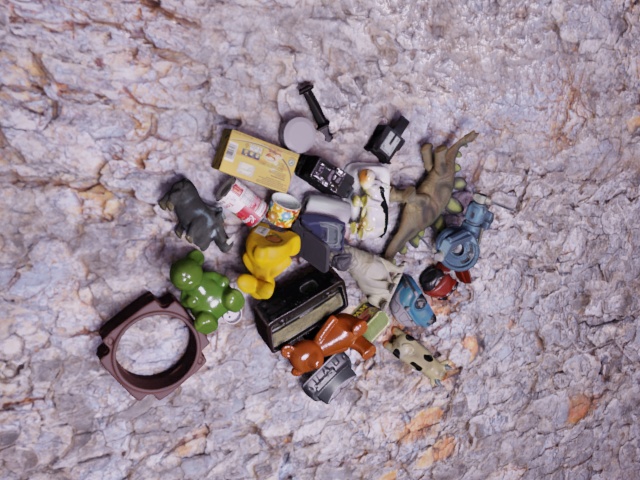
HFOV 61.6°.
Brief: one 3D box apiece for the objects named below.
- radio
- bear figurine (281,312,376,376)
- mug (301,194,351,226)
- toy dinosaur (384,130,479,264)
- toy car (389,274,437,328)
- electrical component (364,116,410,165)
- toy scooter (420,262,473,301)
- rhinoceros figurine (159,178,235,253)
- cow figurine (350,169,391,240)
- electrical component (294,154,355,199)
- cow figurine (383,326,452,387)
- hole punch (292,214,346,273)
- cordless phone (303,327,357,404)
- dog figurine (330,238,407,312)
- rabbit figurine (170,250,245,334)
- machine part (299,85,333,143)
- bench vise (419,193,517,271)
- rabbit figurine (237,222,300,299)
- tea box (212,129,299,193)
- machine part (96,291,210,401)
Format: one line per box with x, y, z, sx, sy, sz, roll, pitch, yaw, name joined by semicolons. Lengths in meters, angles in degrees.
-0.043;0.161;1.292;0.230;0.073;0.131;-31;144;-19;radio
0.016;0.261;1.294;0.196;0.132;0.120;-32;122;-22;bear figurine
0.005;-0.061;1.304;0.107;0.081;0.109;20;126;-19;mug
0.270;-0.087;1.409;0.198;0.105;0.471;36;94;-32;toy dinosaur
0.242;0.179;1.459;0.103;0.109;0.161;-29;126;5;toy car
0.174;-0.258;1.355;0.074;0.048;0.119;31;86;-28;electrical component
0.369;0.104;1.514;0.184;0.075;0.135;-49;118;-15;toy scooter
-0.264;-0.045;1.176;0.112;0.073;0.190;-44;114;-24;rhinoceros figurine
0.131;-0.086;1.289;0.098;0.068;0.167;-1;103;-29;cow figurine
0.015;-0.145;1.264;0.134;0.115;0.058;30;89;-26;electrical component
0.279;0.327;1.484;0.194;0.127;0.085;39;86;-25;cow figurine
-0.003;-0.004;1.265;0.092;0.116;0.142;-46;156;-28;hole punch
-0.008;0.312;1.378;0.146;0.089;0.184;-41;104;-15;cordless phone
0.106;0.088;1.376;0.121;0.191;0.172;-55;164;-44;dog figurine
-0.257;0.087;1.148;0.121;0.159;0.170;-33;137;-3;rabbit figurine
-0.004;-0.293;1.252;0.039;0.084;0.138;-23;101;17;machine part
0.360;-0.006;1.361;0.240;0.129;0.223;-20;142;-49;bench vise
-0.124;0.070;1.224;0.122;0.162;0.173;16;122;-3;rabbit figurine
-0.144;-0.176;1.204;0.169;0.068;0.098;19;92;-29;tea box
-0.361;0.231;1.172;0.201;0.087;0.200;-39;114;-16;machine part
